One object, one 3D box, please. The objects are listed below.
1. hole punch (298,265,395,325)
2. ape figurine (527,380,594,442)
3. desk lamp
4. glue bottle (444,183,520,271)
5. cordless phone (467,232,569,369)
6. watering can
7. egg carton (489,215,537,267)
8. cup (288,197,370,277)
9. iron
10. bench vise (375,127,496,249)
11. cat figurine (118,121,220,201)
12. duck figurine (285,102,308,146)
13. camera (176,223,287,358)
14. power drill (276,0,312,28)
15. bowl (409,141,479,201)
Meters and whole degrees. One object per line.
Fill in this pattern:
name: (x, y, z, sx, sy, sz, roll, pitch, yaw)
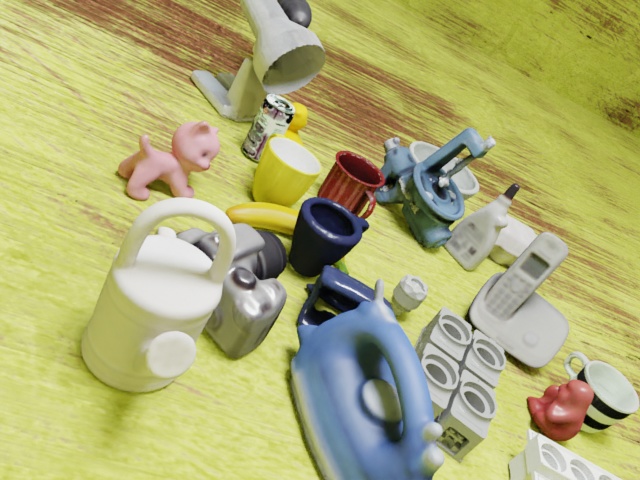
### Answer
hole punch: (0.038, 0.076, 0.720, 0.108, 0.091, 0.101, 31, 32, -3)
ape figurine: (0.331, 0.223, 0.776, 0.078, 0.092, 0.076, -8, 50, -46)
desk lamp: (-0.108, -0.310, 0.992, 0.118, 0.213, 0.203, -11, 53, -48)
glue bottle: (0.291, -0.030, 1.002, 0.037, 0.173, 0.078, -5, 48, -44)
cordless phone: (0.328, 0.090, 0.864, 0.147, 0.185, 0.094, 36, 32, 6)
watering can: (-0.136, 0.047, 0.511, 0.101, 0.194, 0.172, -3, 47, -43)
egg carton: (0.363, 0.001, 1.120, 0.150, 0.069, 0.107, 27, 33, -9)
cup: (0.007, 0.003, 0.787, 0.118, 0.095, 0.091, -2, 46, -42)
iron: (0.065, 0.169, 0.573, 0.119, 0.141, 0.257, 10, 39, -32)
bench vise: (0.188, -0.122, 0.991, 0.207, 0.219, 0.122, 41, 33, 13)
cat figurine: (-0.187, -0.116, 0.755, 0.128, 0.117, 0.067, -6, 49, -45)
duck figurine: (-0.053, -0.200, 1.012, 0.078, 0.086, 0.104, 23, 34, -15)
camera: (-0.085, 0.037, 0.657, 0.143, 0.100, 0.137, 44, 34, 17)
power drill: (-0.079, -0.381, 1.117, 0.076, 0.208, 0.229, 20, 35, -19)
bowl: (0.237, -0.124, 1.172, 0.168, 0.074, 0.167, 23, 34, -16)
